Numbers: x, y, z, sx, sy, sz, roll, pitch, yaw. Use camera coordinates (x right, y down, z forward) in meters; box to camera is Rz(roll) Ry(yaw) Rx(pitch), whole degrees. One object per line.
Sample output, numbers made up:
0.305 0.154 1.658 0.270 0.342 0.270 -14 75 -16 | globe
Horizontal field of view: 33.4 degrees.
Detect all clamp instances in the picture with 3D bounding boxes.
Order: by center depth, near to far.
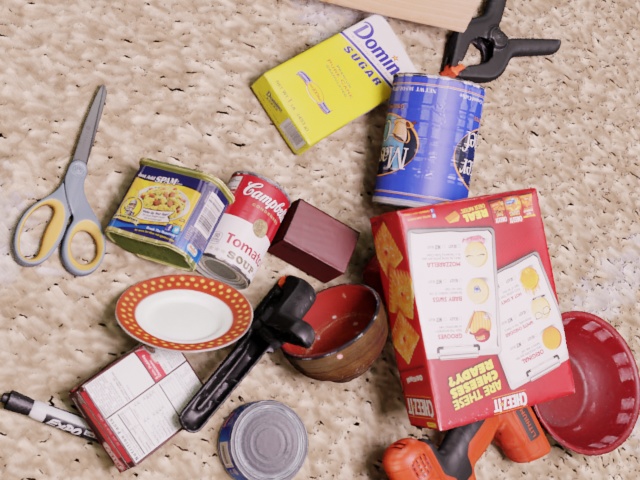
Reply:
-0.057 0.095 1.026 0.036 0.165 0.210 47 18 -10 | clamp
0.216 -0.235 1.286 0.120 0.039 0.171 43 69 -5 | clamp

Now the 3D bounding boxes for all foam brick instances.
-0.007 0.001 1.113 0.078 0.053 0.051 30 66 -16 | foam brick

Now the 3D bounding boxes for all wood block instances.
0.079 -0.311 1.195 0.205 0.091 0.090 7 41 -23 | wood block

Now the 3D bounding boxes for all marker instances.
-0.236 0.166 0.984 0.121 0.020 0.020 25 68 -18 | marker

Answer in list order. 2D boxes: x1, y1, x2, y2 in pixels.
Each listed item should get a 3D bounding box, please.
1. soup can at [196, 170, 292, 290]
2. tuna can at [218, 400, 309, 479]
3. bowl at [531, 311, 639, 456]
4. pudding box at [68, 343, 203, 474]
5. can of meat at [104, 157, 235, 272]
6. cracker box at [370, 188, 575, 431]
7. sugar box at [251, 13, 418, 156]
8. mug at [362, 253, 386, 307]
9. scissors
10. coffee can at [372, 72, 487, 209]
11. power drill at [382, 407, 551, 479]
-0.080 -0.010 1.074 0.068 0.069 0.102 32 66 -15 | soup can
-0.055 0.201 1.052 0.086 0.034 0.086 6 75 -24 | tuna can
0.284 0.164 1.205 0.161 0.055 0.162 8 73 -26 | bowl
-0.165 0.149 0.999 0.113 0.039 0.090 -35 94 -40 | pudding box
-0.147 -0.024 1.031 0.084 0.102 0.057 -65 151 -20 | can of meat
0.152 0.066 1.066 0.164 0.072 0.214 -11 90 -24 | cracker box
0.021 -0.174 1.174 0.176 0.048 0.093 -34 93 -27 | sugar box
0.103 0.038 1.145 0.081 0.093 0.117 -48 135 -21 | mug
-0.225 -0.050 1.045 0.096 0.016 0.201 35 65 -15 | scissors
0.117 -0.101 1.148 0.102 0.103 0.140 9 91 -23 | coffee can
0.163 0.249 1.114 0.187 0.057 0.184 -38 108 -36 | power drill
